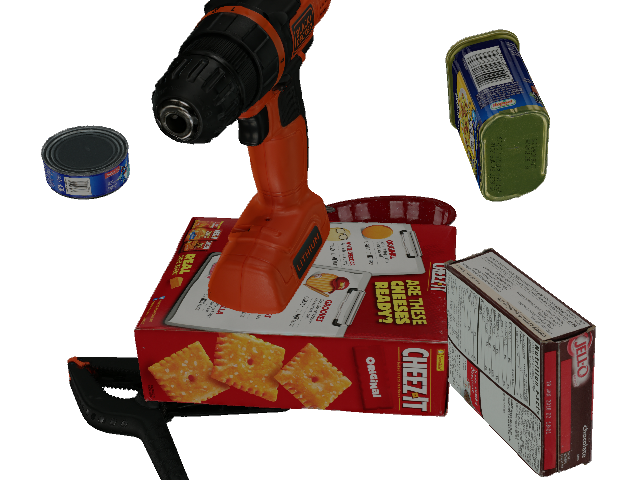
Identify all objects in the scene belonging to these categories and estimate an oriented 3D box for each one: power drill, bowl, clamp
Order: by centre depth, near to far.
[{"bbox_3d":[-0.038,-0.051,0.616,0.057,0.188,0.184,12,38,16],"label":"power drill"},{"bbox_3d":[-0.140,0.149,0.973,0.210,0.036,0.164,23,36,31],"label":"clamp"},{"bbox_3d":[0.052,0.004,1.026,0.162,0.055,0.162,-7,17,2],"label":"bowl"}]

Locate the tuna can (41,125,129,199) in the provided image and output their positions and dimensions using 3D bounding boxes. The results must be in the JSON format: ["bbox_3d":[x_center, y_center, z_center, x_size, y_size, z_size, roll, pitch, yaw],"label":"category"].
[{"bbox_3d":[-0.235,-0.079,1.074,0.086,0.034,0.086,1,39,-1],"label":"tuna can"}]

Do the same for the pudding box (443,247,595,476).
[{"bbox_3d":[0.113,0.068,0.620,0.039,0.090,0.114,-14,27,-20],"label":"pudding box"}]

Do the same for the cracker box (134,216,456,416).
[{"bbox_3d":[-0.010,0.052,0.785,0.214,0.072,0.164,2,30,8],"label":"cracker box"}]

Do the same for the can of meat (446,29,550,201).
[{"bbox_3d":[0.135,-0.092,0.806,0.057,0.084,0.102,-14,-37,0],"label":"can of meat"}]
